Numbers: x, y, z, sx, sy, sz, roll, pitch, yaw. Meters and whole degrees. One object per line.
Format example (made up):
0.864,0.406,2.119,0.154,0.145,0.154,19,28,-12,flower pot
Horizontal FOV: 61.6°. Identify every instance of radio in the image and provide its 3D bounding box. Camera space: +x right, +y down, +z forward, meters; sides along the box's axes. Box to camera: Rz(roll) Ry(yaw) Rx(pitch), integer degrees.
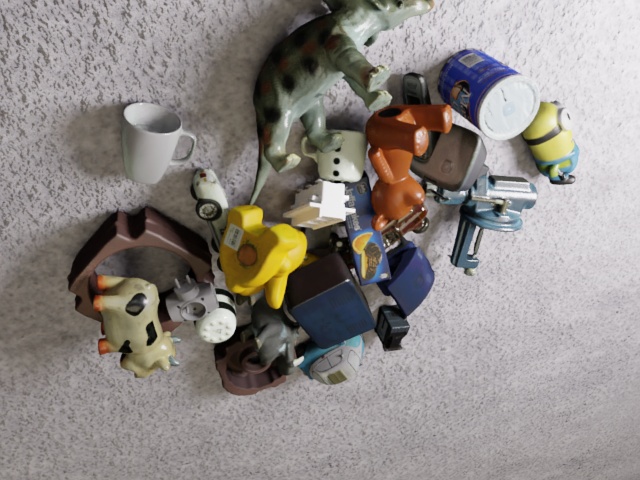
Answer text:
0.019,0.125,1.043,0.131,0.073,0.229,-25,144,4,radio

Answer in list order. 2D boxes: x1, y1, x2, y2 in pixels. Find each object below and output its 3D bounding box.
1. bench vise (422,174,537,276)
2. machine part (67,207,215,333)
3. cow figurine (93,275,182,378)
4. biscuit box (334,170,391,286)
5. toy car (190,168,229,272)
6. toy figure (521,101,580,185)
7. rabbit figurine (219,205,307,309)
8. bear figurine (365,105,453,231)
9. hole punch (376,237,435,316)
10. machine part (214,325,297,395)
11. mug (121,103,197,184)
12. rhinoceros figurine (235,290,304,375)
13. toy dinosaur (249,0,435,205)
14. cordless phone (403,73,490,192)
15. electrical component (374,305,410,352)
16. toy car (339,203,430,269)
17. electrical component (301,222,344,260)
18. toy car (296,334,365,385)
0.291,-0.038,1.025,0.224,0.129,0.240,-2,118,-19,bench vise
-0.299,0.057,0.912,0.201,0.087,0.200,-44,126,16,machine part
-0.293,0.146,0.874,0.127,0.086,0.194,0,124,-11,cow figurine
0.076,-0.021,0.963,0.063,0.059,0.202,-15,110,2,biscuit box
-0.168,-0.024,0.903,0.056,0.074,0.201,-20,129,-8,toy car
0.430,-0.175,0.999,0.089,0.082,0.180,-31,131,2,toy figure
-0.077,0.030,0.886,0.173,0.122,0.162,-13,118,-64,rabbit figurine
0.134,-0.107,0.850,0.120,0.132,0.195,-37,128,-38,bear figurine
0.176,0.078,1.092,0.116,0.092,0.142,-35,125,3,hole punch
-0.135,0.245,1.124,0.179,0.056,0.179,-10,126,-13,machine part
-0.245,-0.137,0.801,0.109,0.081,0.107,3,134,-30,mug
-0.093,0.169,1.034,0.112,0.073,0.190,-16,93,-36,rhinoceros figurine
-0.018,-0.232,0.775,0.405,0.192,0.131,-35,166,25,toy dinosaur
0.198,-0.181,0.874,0.089,0.147,0.184,-32,127,-14,cordless phone
0.160,0.176,1.163,0.048,0.075,0.119,-3,130,-17,electrical component
0.121,-0.006,1.034,0.202,0.053,0.089,-38,130,9,toy car
-0.003,-0.004,0.995,0.102,0.045,0.078,3,125,-21,electrical component
0.028,0.256,1.159,0.162,0.103,0.109,-31,128,1,toy car
